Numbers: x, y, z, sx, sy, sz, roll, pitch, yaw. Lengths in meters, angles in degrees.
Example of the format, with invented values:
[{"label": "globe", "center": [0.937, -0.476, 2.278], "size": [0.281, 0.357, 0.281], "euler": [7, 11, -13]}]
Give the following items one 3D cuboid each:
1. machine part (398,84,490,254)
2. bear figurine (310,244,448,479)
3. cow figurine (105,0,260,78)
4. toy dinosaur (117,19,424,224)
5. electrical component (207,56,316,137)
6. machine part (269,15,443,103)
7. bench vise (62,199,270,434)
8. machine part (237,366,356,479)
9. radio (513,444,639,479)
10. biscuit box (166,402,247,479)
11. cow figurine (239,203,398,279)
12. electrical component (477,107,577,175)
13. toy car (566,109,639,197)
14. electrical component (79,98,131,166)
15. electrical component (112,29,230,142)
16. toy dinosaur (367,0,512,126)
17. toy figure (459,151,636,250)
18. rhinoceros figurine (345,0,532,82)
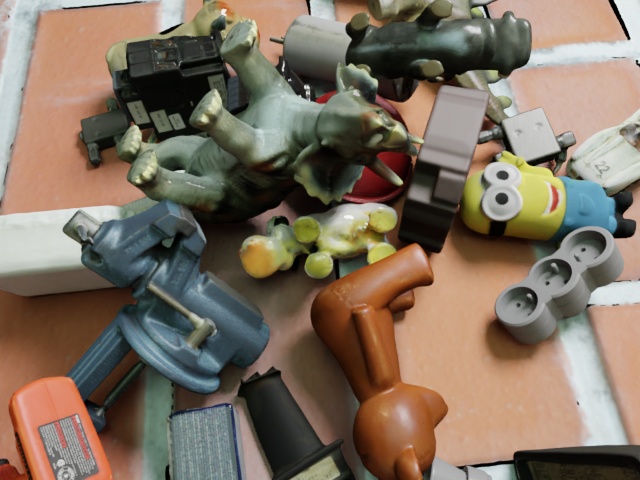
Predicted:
[{"label": "machine part", "center": [0.129, -0.076, 0.573], "size": [0.056, 0.179, 0.179], "euler": [16, 66, 9]}, {"label": "bear figurine", "center": [0.072, 0.122, 0.504], "size": [0.132, 0.120, 0.196], "euler": [-22, 67, -13]}, {"label": "cow figurine", "center": [-0.171, -0.238, 0.679], "size": [0.195, 0.127, 0.085], "euler": [-17, 68, -4]}, {"label": "toy dinosaur", "center": [-0.082, -0.076, 0.558], "size": [0.405, 0.192, 0.131], "euler": [-23, 47, 39]}, {"label": "electrical component", "center": [-0.070, -0.147, 0.601], "size": [0.119, 0.074, 0.048], "euler": [-17, 63, 28]}, {"label": "machine part", "center": [0.041, -0.230, 0.679], "size": [0.243, 0.079, 0.079], "euler": [23, 66, 27]}, {"label": "bench vise", "center": [-0.173, 0.089, 0.498], "size": [0.240, 0.223, 0.129], "euler": [-49, 36, 0]}, {"label": "machine part", "center": [-0.030, 0.189, 0.519], "size": [0.084, 0.039, 0.139], "euler": [-34, 70, -5]}, {"label": "radio", "center": [0.225, 0.220, 0.393], "size": [0.073, 0.229, 0.131], "euler": [-6, 69, -1]}, {"label": "biscuit box", "center": [-0.093, 0.254, 0.474], "size": [0.063, 0.059, 0.203], "euler": [-9, 64, -5]}, {"label": "cow figurine", "center": [-0.003, -0.003, 0.587], "size": [0.167, 0.098, 0.068], "euler": [-8, 105, 0]}, {"label": "electrical component", "center": [0.247, -0.109, 0.642], "size": [0.102, 0.045, 0.078], "euler": [-23, 72, 5]}, {"label": "toy car", "center": [0.387, -0.116, 0.646], "size": [0.202, 0.056, 0.073], "euler": [-30, 67, -12]}, {"label": "electrical component", "center": [-0.277, -0.141, 0.692], "size": [0.063, 0.021, 0.094], "euler": [-17, 66, -6]}, {"label": "electrical component", "center": [-0.170, -0.178, 0.633], "size": [0.134, 0.114, 0.058], "euler": [-11, 60, -7]}, {"label": "toy dinosaur", "center": [0.149, -0.310, 0.722], "size": [0.199, 0.105, 0.471], "euler": [-16, 76, -11]}, {"label": "toy figure", "center": [0.246, -0.032, 0.597], "size": [0.180, 0.089, 0.082], "euler": [9, 49, -4]}, {"label": "rhinoceros figurine", "center": [0.117, -0.193, 0.554], "size": [0.190, 0.112, 0.073], "euler": [0, 95, 17]}]
